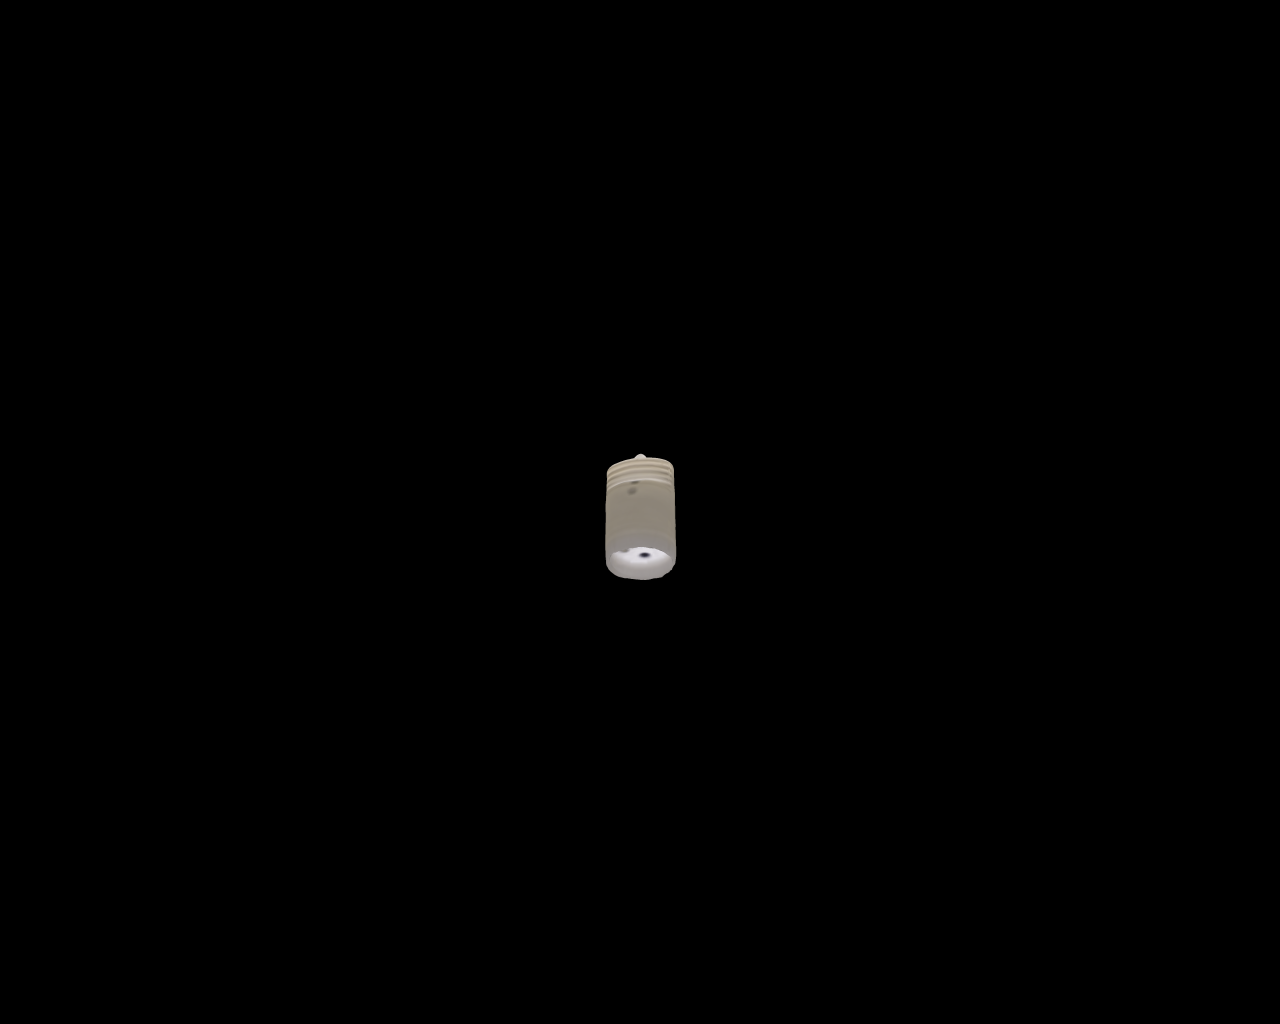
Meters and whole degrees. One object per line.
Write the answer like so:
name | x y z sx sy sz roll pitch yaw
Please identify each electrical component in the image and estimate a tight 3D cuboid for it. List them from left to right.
electrical component | 0.001 -0.003 0.650 0.043 0.081 0.043 0 -32 0
